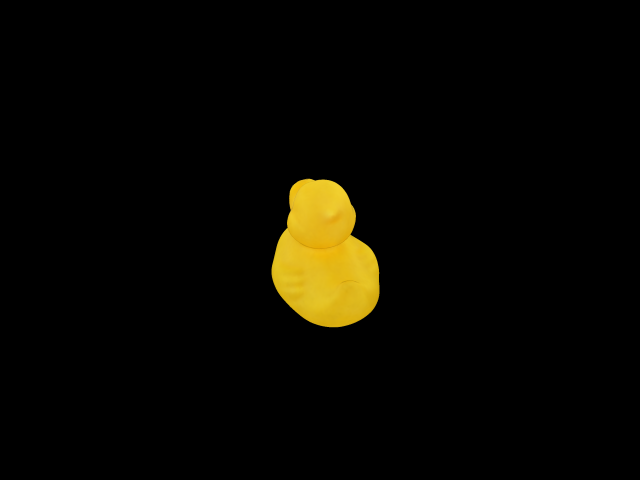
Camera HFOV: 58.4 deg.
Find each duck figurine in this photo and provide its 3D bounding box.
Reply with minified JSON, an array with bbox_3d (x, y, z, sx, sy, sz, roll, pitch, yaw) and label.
[{"bbox_3d":[0.004,0.001,0.400,0.077,0.086,0.104,-15,46,-15],"label":"duck figurine"}]
